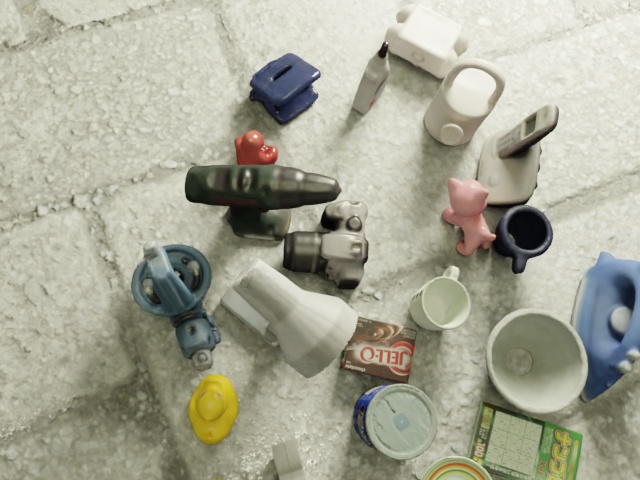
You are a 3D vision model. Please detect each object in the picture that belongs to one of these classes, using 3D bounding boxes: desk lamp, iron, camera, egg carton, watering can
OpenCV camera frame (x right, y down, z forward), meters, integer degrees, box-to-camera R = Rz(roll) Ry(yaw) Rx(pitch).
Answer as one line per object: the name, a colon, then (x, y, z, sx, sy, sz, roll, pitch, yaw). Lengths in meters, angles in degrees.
desk lamp: (-0.055, 0.107, 0.857, 0.203, 0.213, 0.118, 37, 75, 5)
iron: (0.496, 0.141, 0.936, 0.118, 0.141, 0.258, 20, 75, 0)
camera: (0.009, 0.003, 0.948, 0.137, 0.101, 0.143, 4, 75, -4)
egg carton: (0.201, -0.375, 1.080, 0.150, 0.069, 0.107, 28, 75, 2)
watering can: (0.252, -0.239, 0.985, 0.101, 0.194, 0.173, 4, 75, -4)

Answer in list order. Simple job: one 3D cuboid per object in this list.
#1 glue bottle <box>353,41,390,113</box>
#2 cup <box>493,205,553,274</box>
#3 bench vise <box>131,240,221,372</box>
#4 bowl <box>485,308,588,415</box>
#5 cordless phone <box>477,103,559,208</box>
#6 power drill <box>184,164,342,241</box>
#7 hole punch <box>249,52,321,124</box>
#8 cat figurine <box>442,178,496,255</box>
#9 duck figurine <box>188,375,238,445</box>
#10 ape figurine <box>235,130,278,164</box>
glue bottle: (0.097, -0.290, 0.995, 0.037, 0.173, 0.078, 32, 75, 4)
cup: (0.334, 0.009, 0.980, 0.091, 0.095, 0.118, 14, 75, -1)
bench vise: (-0.199, 0.082, 0.847, 0.121, 0.219, 0.207, -40, 82, -13)
bowl: (0.343, 0.199, 0.942, 0.167, 0.074, 0.167, 1, 75, -5)
cordless phone: (0.341, -0.140, 0.972, 0.094, 0.185, 0.147, 10, 75, -2)
power drill: (-0.089, -0.063, 0.901, 0.229, 0.208, 0.075, 5, 75, -4)
hole punch: (-0.065, -0.279, 1.020, 0.109, 0.091, 0.101, -41, 82, -13)
cat figurine: (0.260, -0.047, 0.976, 0.067, 0.117, 0.128, -23, 79, -10)
duck figurine: (-0.165, 0.258, 0.874, 0.077, 0.086, 0.104, 4, 75, -4)
ape figurine: (-0.114, -0.157, 0.983, 0.078, 0.092, 0.076, 37, 75, 5)
